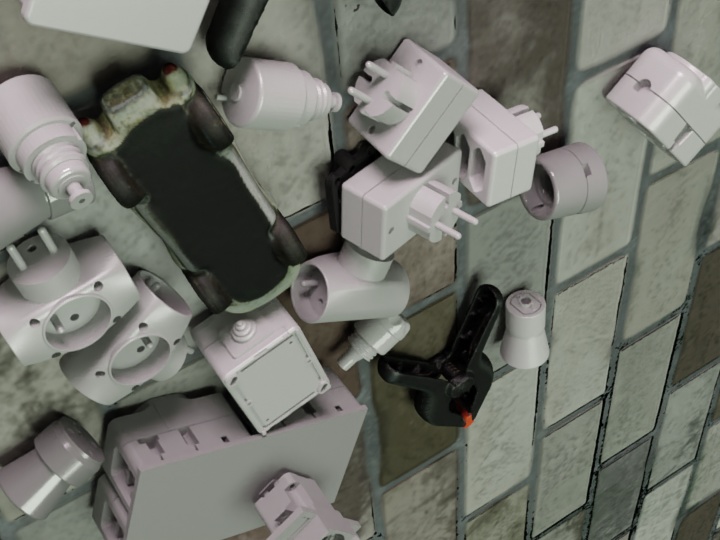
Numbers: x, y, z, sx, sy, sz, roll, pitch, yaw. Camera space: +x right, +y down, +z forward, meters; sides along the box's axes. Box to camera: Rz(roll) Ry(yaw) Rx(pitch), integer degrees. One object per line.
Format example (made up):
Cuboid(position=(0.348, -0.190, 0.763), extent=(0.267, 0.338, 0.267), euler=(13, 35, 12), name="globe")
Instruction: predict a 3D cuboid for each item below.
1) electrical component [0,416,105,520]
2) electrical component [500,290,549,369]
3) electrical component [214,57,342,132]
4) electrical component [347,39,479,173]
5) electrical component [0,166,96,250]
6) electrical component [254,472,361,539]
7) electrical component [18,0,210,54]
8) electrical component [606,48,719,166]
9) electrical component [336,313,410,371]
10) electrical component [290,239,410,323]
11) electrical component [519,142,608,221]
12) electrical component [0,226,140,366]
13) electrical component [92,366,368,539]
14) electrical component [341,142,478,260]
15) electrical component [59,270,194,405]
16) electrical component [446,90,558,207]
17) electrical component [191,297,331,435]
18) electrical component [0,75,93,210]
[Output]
Cuboid(position=(-0.203, 0.130, 0.709), extent=(0.055, 0.045, 0.045), euler=(-42, 143, 0), name="electrical component")
Cuboid(position=(0.146, 0.050, 0.948), extent=(0.044, 0.044, 0.065), euler=(-26, 136, -20), name="electrical component")
Cuboid(position=(-0.044, -0.101, 0.626), extent=(0.078, 0.040, 0.040), euler=(-2, 128, -41), name="electrical component")
Cuboid(position=(0.022, -0.108, 0.673), extent=(0.077, 0.047, 0.065), euler=(18, 113, -49), name="electrical component")
Cuboid(position=(-0.174, -0.041, 0.569), extent=(0.065, 0.044, 0.044), euler=(-27, 141, -26), name="electrical component")
Cuboid(position=(-0.041, 0.186, 0.790), extent=(0.042, 0.063, 0.081), euler=(-47, 144, 7), name="electrical component")
Cuboid(position=(-0.112, -0.157, 0.502), extent=(0.100, 0.048, 0.099), euler=(2, 125, -43), name="electrical component")
Cuboid(position=(0.245, -0.131, 0.846), extent=(0.059, 0.053, 0.095), euler=(-51, 142, 11), name="electrical component")
Cuboid(position=(0.007, 0.053, 0.831), extent=(0.061, 0.035, 0.035), euler=(-44, 143, 6), name="electrical component")
Cuboid(position=(0.000, 0.000, 0.764), extent=(0.077, 0.043, 0.079), euler=(-2, 127, -41), name="electrical component")
Cuboid(position=(0.155, -0.067, 0.829), extent=(0.047, 0.055, 0.055), euler=(-16, 136, -26), name="electrical component")
Cuboid(position=(-0.175, 0.007, 0.611), extent=(0.077, 0.044, 0.079), euler=(-32, 142, -14), name="electrical component")
Cuboid(position=(-0.098, 0.141, 0.801), extent=(0.186, 0.060, 0.105), euler=(-10, 133, -35), name="electrical component")
Cuboid(position=(0.042, -0.043, 0.715), extent=(0.083, 0.076, 0.047), euler=(-39, 147, -34), name="electrical component")
Cuboid(position=(-0.137, 0.048, 0.687), extent=(0.077, 0.044, 0.079), euler=(-47, 144, 7), name="electrical component")
Cuboid(position=(0.101, -0.091, 0.746), extent=(0.077, 0.065, 0.047), euler=(-23, 139, -23), name="electrical component")
Cuboid(position=(-0.071, 0.056, 0.740), extent=(0.062, 0.061, 0.096), euler=(-35, 143, -9), name="electrical component")
Cuboid(position=(-0.157, -0.062, 0.537), extent=(0.040, 0.078, 0.040), euler=(-31, 157, -15), name="electrical component")
